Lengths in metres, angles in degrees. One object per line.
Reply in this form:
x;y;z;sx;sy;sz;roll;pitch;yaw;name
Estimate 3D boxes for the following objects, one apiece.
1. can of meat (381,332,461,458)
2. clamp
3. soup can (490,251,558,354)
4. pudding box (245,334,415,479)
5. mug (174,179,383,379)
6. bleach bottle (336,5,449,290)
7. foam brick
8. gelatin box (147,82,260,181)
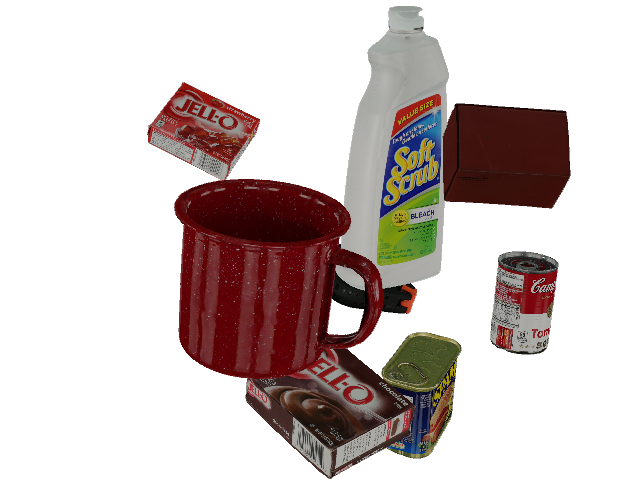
0.098;0.152;1.051;0.057;0.084;0.102;12;27;21;can of meat
0.003;0.031;1.190;0.210;0.036;0.164;28;35;18;clamp
0.232;0.071;1.220;0.068;0.102;0.068;3;17;-1;soup can
0.007;0.132;0.869;0.089;0.039;0.114;-22;45;-33;pudding box
-0.022;0.023;0.569;0.117;0.081;0.093;13;24;16;mug
0.067;-0.085;0.974;0.102;0.251;0.068;-11;24;-25;bleach bottle
0.126;-0.057;0.729;0.078;0.051;0.053;4;-23;-3;foam brick
-0.116;-0.109;1.056;0.089;0.073;0.030;27;-40;3;gelatin box
